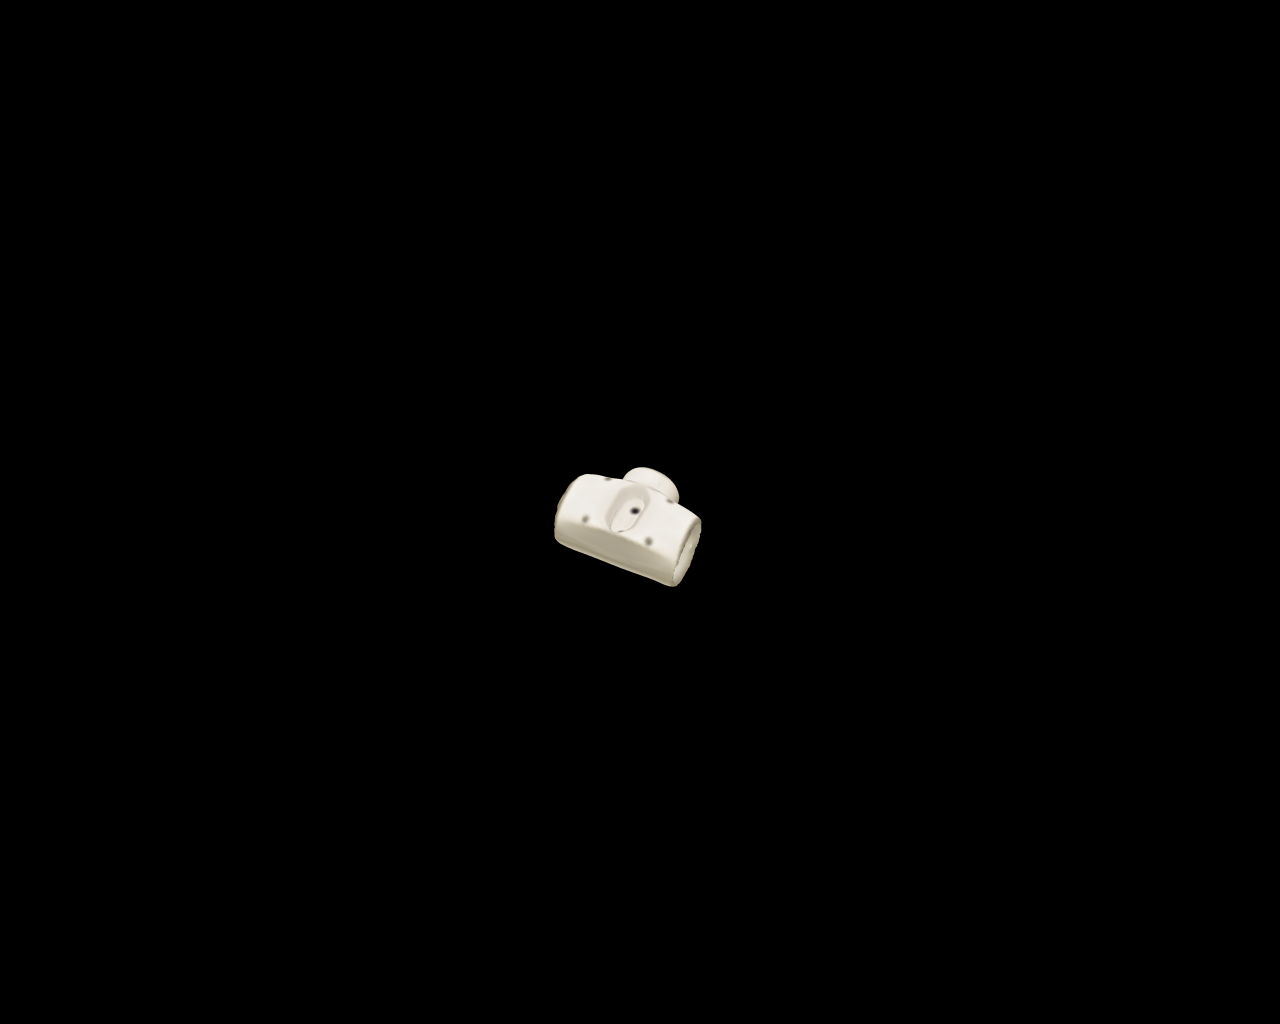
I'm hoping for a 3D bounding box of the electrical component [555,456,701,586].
[{"bbox_3d":[0.001,-0.003,0.650,0.077,0.079,0.043,21,-34,15],"label":"electrical component"}]
